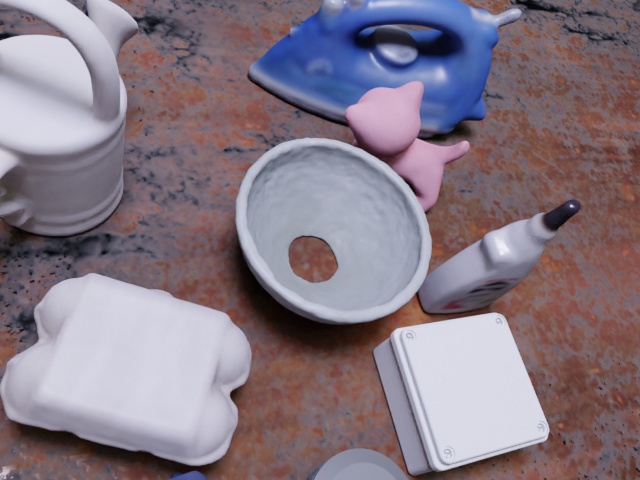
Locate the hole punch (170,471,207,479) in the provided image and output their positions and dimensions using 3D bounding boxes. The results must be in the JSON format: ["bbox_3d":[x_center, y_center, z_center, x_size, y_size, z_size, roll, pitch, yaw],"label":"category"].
[{"bbox_3d":[-0.094,0.193,0.327,0.101,0.091,0.108,-11,67,-26],"label":"hole punch"}]

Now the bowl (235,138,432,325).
[{"bbox_3d":[0.004,0.002,0.483,0.168,0.074,0.167,10,59,-16],"label":"bowl"}]

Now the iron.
[{"bbox_3d":[0.068,-0.195,0.577,0.259,0.141,0.118,2,62,-21],"label":"iron"}]

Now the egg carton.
[{"bbox_3d":[-0.124,0.086,0.388,0.150,0.069,0.107,18,57,-11],"label":"egg carton"}]

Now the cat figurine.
[{"bbox_3d":[0.077,-0.095,0.539,0.128,0.117,0.067,20,57,-10],"label":"cat figurine"}]

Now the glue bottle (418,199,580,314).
[{"bbox_3d":[0.151,0.014,0.474,0.078,0.173,0.037,-7,65,-24],"label":"glue bottle"}]

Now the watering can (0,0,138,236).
[{"bbox_3d":[-0.183,-0.097,0.391,0.101,0.194,0.173,6,60,-18],"label":"watering can"}]
